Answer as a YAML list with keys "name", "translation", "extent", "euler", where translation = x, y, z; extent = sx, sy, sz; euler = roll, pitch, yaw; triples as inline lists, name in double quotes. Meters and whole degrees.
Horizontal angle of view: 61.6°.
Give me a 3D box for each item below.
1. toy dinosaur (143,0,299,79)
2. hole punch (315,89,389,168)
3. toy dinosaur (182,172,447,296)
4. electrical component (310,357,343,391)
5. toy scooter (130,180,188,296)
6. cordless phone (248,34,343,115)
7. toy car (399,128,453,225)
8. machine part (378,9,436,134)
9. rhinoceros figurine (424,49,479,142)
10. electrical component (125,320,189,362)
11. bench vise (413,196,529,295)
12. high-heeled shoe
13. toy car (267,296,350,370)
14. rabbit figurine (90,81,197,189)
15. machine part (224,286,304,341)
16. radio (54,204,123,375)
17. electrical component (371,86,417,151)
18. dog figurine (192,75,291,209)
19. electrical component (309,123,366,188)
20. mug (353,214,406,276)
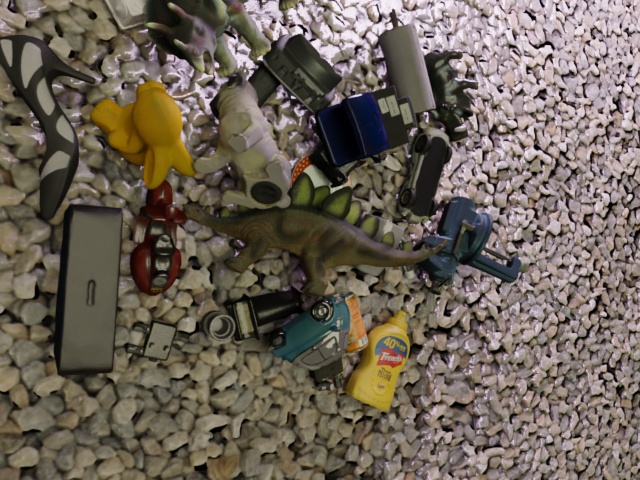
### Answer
- name: "toy dinosaur"
  translation: [-0.142, -0.408, 0.852]
  extent: [0.192, 0.131, 0.405]
  euler: [41, 61, -44]
- name: "hole punch"
  translation: [0.070, -0.195, 0.931]
  extent: [0.116, 0.092, 0.142]
  euler: [-26, 98, -31]
- name: "toy dinosaur"
  translation: [-0.002, -0.003, 0.929]
  extent: [0.471, 0.105, 0.198]
  euler: [17, 86, -16]
- name: "electrical component"
  translation: [0.009, 0.234, 1.000]
  extent: [0.078, 0.045, 0.102]
  euler: [-4, 93, -26]
- name: "toy scooter"
  translation: [-0.241, -0.002, 0.816]
  extent: [0.075, 0.135, 0.183]
  euler: [4, 90, -28]
- name: "cordless phone"
  translation: [-0.064, -0.255, 0.949]
  extent: [0.146, 0.089, 0.184]
  euler: [42, 84, -22]
- name: "toy car"
  translation: [0.214, -0.130, 1.097]
  extent: [0.073, 0.056, 0.201]
  euler: [19, 84, -26]
- name: "machine part"
  translation: [0.172, -0.330, 1.061]
  extent: [0.079, 0.079, 0.243]
  euler: [-22, 101, -26]
- name: "rhinoceros figurine"
  translation: [0.266, -0.299, 1.112]
  extent: [0.112, 0.073, 0.190]
  euler: [-31, 104, -25]
- name: "electrical component"
  translation: [-0.262, 0.165, 0.871]
  extent: [0.094, 0.021, 0.063]
  euler: [18, 82, -27]
- name: "bench vise"
  translation: [0.318, 0.032, 1.107]
  extent: [0.241, 0.129, 0.223]
  euler: [24, 60, -7]
- name: "high-heeled shoe"
  translation: [-0.414, -0.162, 0.761]
  extent: [0.145, 0.086, 0.248]
  euler: [14, 84, -18]
- name: "toy car"
  translation: [-0.006, 0.170, 0.929]
  extent: [0.162, 0.109, 0.103]
  euler: [-35, 77, -3]
- name: "rabbit figurine"
  translation: [-0.251, -0.158, 0.788]
  extent: [0.122, 0.173, 0.162]
  euler: [-22, 96, -30]
- name: "machine part"
  translation: [-0.094, 0.125, 0.951]
  extent: [0.139, 0.039, 0.084]
  euler: [-18, 91, -25]
- name: "radio"
  translation: [-0.334, 0.067, 0.770]
  extent: [0.073, 0.131, 0.229]
  euler: [5, 88, -28]
- name: "electrical component"
  translation: [0.113, -0.225, 1.020]
  extent: [0.134, 0.058, 0.114]
  euler: [-17, 102, -4]
- name: "dog figurine"
  translation: [-0.104, -0.157, 0.862]
  extent: [0.172, 0.121, 0.191]
  euler: [54, 28, -38]
- name: "electrical component"
  translation: [0.020, -0.162, 0.977]
  extent: [0.119, 0.048, 0.075]
  euler: [48, 67, -17]
- name: "mug"
  translation: [0.113, 0.017, 1.039]
  extent: [0.109, 0.081, 0.107]
  euler: [27, 89, -32]
